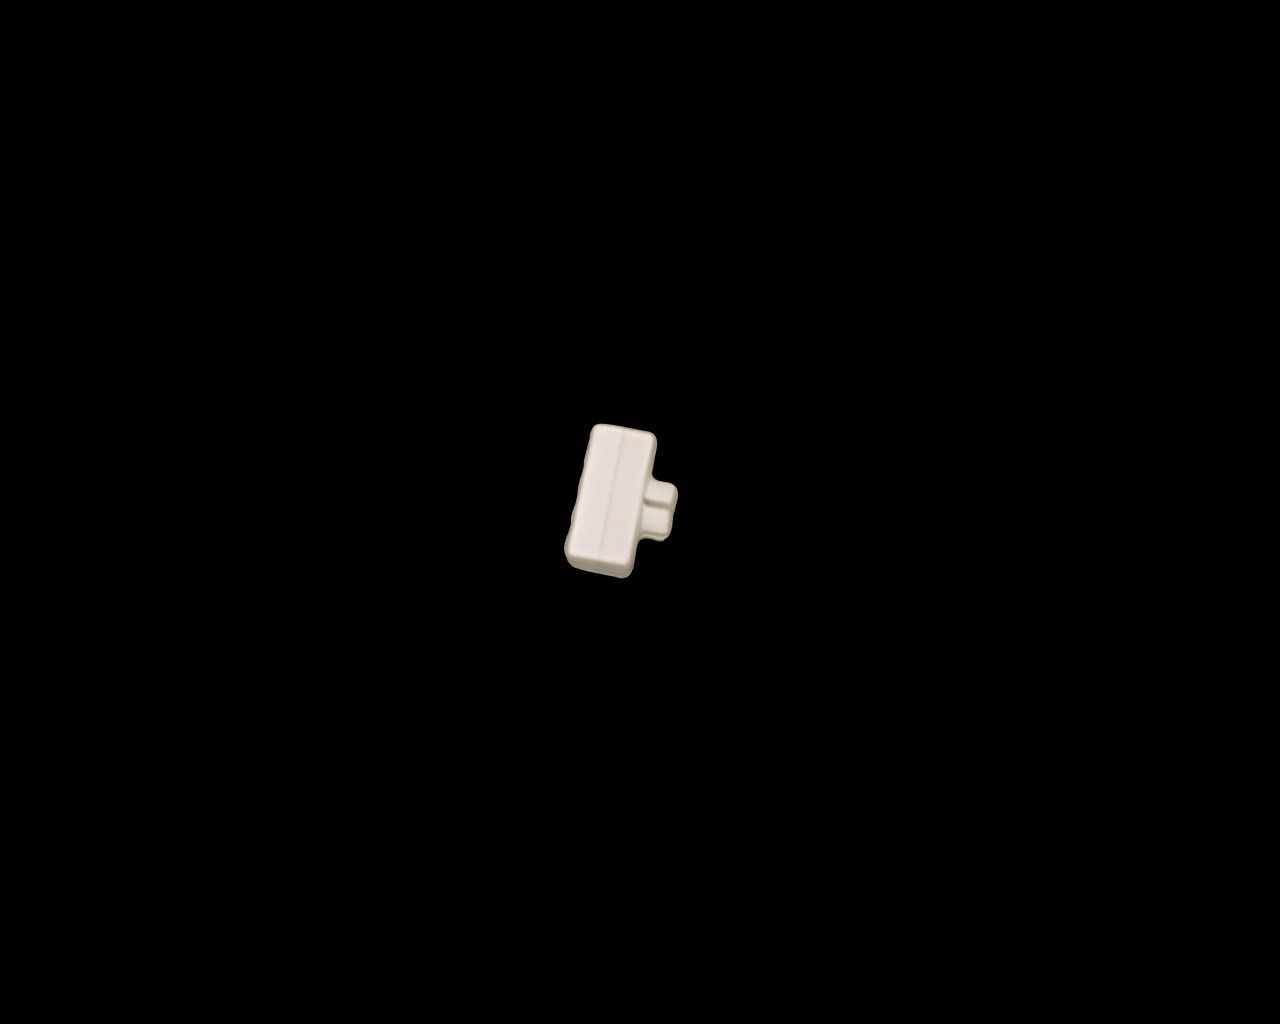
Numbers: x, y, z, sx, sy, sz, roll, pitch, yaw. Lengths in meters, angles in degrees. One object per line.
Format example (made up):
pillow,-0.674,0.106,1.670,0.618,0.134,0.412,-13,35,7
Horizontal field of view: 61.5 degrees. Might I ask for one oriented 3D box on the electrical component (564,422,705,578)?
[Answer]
electrical component,0.001,-0.003,0.650,0.076,0.083,0.047,11,-11,2
